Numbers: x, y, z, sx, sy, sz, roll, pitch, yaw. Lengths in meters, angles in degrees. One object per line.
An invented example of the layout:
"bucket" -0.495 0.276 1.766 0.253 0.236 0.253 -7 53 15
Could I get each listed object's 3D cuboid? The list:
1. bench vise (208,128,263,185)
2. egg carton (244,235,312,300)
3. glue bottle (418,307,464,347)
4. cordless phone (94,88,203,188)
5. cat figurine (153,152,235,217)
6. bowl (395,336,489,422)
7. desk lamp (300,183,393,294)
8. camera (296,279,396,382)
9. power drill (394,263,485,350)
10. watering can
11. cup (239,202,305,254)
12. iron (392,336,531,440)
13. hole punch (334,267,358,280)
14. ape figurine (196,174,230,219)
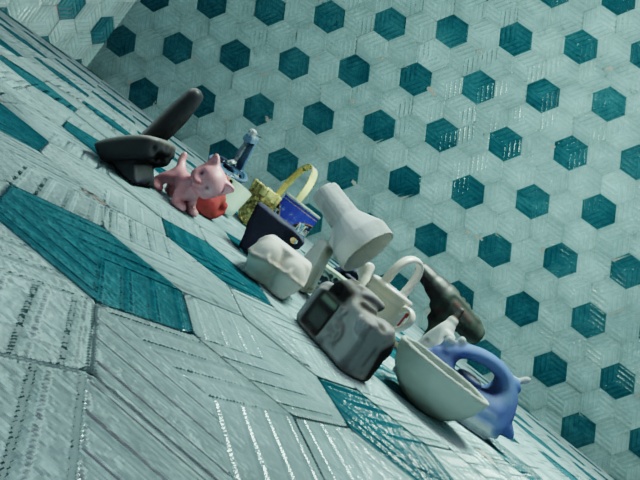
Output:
"bench vise" -0.245 -0.215 1.600 0.122 0.219 0.207 37 2 -12
"egg carton" -0.068 0.042 0.935 0.107 0.069 0.150 38 2 -1
"glue bottle" 0.261 0.219 1.258 0.037 0.173 0.078 37 2 -31
"cordless phone" -0.266 -0.184 0.931 0.094 0.185 0.147 37 2 -6
"cat figurine" -0.218 -0.107 1.015 0.127 0.117 0.067 38 2 25
"bowl" 0.175 0.228 0.893 0.167 0.074 0.167 38 2 -1
"desk lamp" 0.010 0.004 1.141 0.202 0.213 0.118 38 2 21
"camera" 0.061 0.127 0.811 0.137 0.101 0.142 36 2 -39
"power drill" 0.270 0.199 1.378 0.229 0.208 0.075 38 2 0
"watering can" 0.129 0.108 1.142 0.172 0.194 0.101 38 2 23
"cup" -0.096 -0.001 1.080 0.117 0.095 0.092 38 2 8
"iron" 0.271 0.254 1.061 0.259 0.141 0.118 37 2 -16
"hole punch" 0.077 0.115 1.604 0.109 0.091 0.101 37 2 -22
"ape figurine" -0.213 -0.092 1.147 0.078 0.092 0.076 38 2 -3
